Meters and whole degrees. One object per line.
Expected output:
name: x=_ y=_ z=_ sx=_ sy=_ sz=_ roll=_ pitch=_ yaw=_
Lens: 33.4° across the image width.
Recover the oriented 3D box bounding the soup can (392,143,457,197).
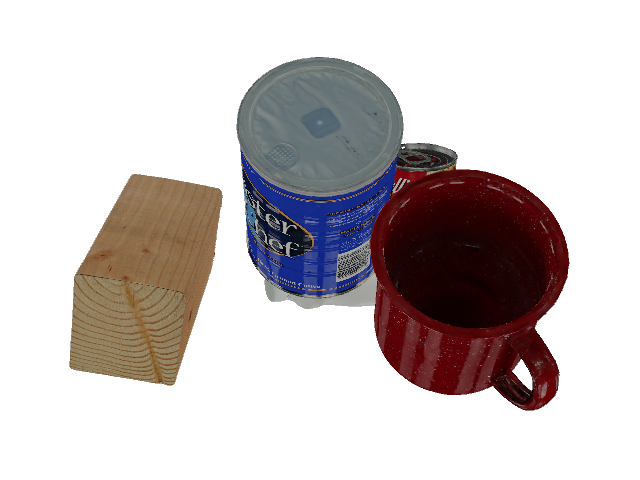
soup can: x=0.085 y=-0.028 z=0.945 sx=0.068 sy=0.102 sz=0.068 roll=0 pitch=23 yaw=0

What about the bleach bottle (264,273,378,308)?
bleach bottle: x=0.064 y=0.035 z=1.160 sx=0.250 sy=0.068 sz=0.103 roll=-10 pitch=31 yaw=-21

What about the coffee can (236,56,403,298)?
coffee can: x=-0.001 y=-0.038 z=0.713 sx=0.103 sy=0.103 sz=0.140 roll=0 pitch=-30 yaw=-1

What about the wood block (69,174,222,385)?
wood block: x=-0.148 y=0.027 z=0.937 sx=0.090 sy=0.091 sz=0.206 roll=10 pitch=26 yaw=-1

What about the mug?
mug: x=0.076 y=0.034 z=0.527 sx=0.093 sy=0.117 sz=0.081 roll=-30 pitch=-27 yaw=-18
